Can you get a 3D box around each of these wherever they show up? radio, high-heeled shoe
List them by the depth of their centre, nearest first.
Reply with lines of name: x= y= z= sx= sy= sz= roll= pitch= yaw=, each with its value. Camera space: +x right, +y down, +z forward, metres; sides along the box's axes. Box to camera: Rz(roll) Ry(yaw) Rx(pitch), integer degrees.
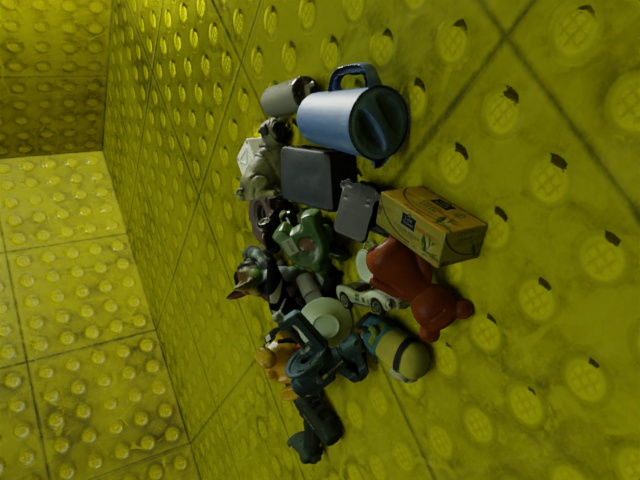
radio: x=-0.008 y=-0.145 z=1.231 sx=0.230 sy=0.073 sz=0.131 roll=20 pitch=115 yaw=54
high-heeled shoe: x=-0.047 y=0.153 z=1.287 sx=0.086 sy=0.145 sz=0.248 roll=-106 pitch=8 yaw=-72

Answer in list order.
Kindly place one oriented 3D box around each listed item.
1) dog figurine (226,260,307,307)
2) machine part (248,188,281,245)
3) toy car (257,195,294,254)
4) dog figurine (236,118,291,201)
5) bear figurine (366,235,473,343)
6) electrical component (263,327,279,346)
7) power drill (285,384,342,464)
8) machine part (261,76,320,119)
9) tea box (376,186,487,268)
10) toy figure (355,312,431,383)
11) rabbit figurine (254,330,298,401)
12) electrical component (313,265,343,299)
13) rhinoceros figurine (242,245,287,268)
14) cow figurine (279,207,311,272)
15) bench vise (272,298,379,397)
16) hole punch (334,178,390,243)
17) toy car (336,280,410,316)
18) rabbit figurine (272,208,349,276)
dog figurine: x=-0.122 y=0.134 z=1.371 sx=0.108 sy=0.219 sz=0.191 roll=-46 pitch=60 yaw=59
machine part: x=-0.148 y=-0.070 z=1.509 sx=0.180 sy=0.056 sz=0.179 roll=30 pitch=125 yaw=54
toy car: x=-0.111 y=-0.040 z=1.346 sx=0.053 sy=0.202 sz=0.089 roll=-2 pitch=119 yaw=19
dog figurine: x=-0.149 y=-0.204 z=1.362 sx=0.121 sy=0.172 sz=0.190 roll=-1 pitch=106 yaw=48
bear figurine: x=0.177 y=0.076 z=0.976 sx=0.196 sy=0.132 sz=0.120 roll=45 pitch=107 yaw=1
electrical component: x=-0.115 y=0.324 z=1.580 sx=0.115 sy=0.058 sz=0.134 roll=-42 pitch=63 yaw=54
power drill: x=-0.036 y=0.495 z=1.476 sx=0.232 sy=0.086 sz=0.207 roll=38 pitch=126 yaw=37
machine part: x=-0.072 y=-0.335 z=1.272 sx=0.243 sy=0.079 sz=0.079 roll=8 pitch=106 yaw=58
tea box: x=0.185 y=-0.028 z=0.917 sx=0.170 sy=0.098 sz=0.068 roll=39 pitch=132 yaw=46
toy figure: x=0.145 y=0.209 z=1.080 sx=0.180 sy=0.082 sz=0.089 roll=48 pitch=140 yaw=45
rabbit figurine: x=-0.072 y=0.337 z=1.351 sx=0.173 sy=0.122 sz=0.162 roll=29 pitch=135 yaw=29
electrical component: x=0.013 y=0.116 z=1.304 sx=0.075 sy=0.048 sz=0.119 roll=40 pitch=133 yaw=48
rhinoceros figurine: x=-0.154 y=0.068 z=1.529 sx=0.191 sy=0.073 sz=0.112 roll=34 pitch=172 yaw=35
cow figurine: x=-0.048 y=0.003 z=1.322 sx=0.068 sy=0.098 sz=0.167 roll=-4 pitch=96 yaw=54
bench vise: x=-0.005 y=0.235 z=1.190 sx=0.240 sy=0.224 sz=0.129 roll=50 pitch=-161 yaw=-16
hole punch: x=0.100 y=-0.057 z=1.074 sx=0.142 sy=0.092 sz=0.115 roll=30 pitch=112 yaw=56
toy car: x=0.109 y=0.116 z=1.115 sx=0.202 sy=0.073 sz=0.056 roll=1 pitch=101 yaw=59
rabbit figurine: x=-0.003 y=-0.004 z=1.222 sx=0.121 sy=0.170 sz=0.159 roll=-37 pitch=95 yaw=21
